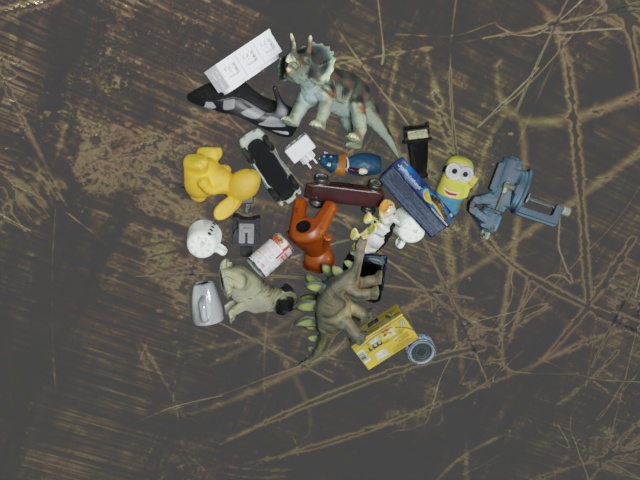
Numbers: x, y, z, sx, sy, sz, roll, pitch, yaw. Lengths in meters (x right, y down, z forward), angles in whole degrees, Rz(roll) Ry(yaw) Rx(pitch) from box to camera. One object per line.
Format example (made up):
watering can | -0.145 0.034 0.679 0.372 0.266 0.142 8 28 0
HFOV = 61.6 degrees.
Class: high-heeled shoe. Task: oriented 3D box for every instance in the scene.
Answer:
high-heeled shoe | -0.178 -0.300 1.269 0.249 0.086 0.145 2 143 13

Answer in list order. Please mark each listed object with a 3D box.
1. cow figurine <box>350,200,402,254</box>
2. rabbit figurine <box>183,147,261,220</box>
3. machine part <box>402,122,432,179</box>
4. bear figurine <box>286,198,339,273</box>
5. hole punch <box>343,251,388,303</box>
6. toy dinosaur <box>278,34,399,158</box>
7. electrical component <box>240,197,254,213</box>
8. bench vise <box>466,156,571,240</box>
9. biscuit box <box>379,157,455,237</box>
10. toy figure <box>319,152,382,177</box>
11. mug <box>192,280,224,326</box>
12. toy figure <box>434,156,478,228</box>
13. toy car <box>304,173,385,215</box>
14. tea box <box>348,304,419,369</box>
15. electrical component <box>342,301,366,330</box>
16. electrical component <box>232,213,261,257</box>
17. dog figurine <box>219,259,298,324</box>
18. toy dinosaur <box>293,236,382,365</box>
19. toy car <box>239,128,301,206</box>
cow figurine | 0.156 -0.030 1.359 0.098 0.068 0.167 13 136 -30
rabbit figurine | -0.227 -0.130 1.265 0.173 0.122 0.162 7 107 5
machine part | 0.245 -0.220 1.342 0.084 0.039 0.138 -14 109 -10
bear figurine | -0.005 0.000 1.359 0.120 0.132 0.195 7 154 25
hole punch | 0.120 0.093 1.424 0.116 0.092 0.142 12 113 17
toy dinosaur | 0.048 -0.326 1.231 0.404 0.131 0.192 12 94 -39
electrical component | -0.198 -0.111 1.342 0.063 0.021 0.093 -4 111 -4
bench vise | 0.505 -0.086 1.361 0.241 0.129 0.223 19 88 7
biscuit box | 0.239 -0.106 1.326 0.202 0.059 0.063 49 134 1
toy figure | 0.073 -0.185 1.320 0.155 0.064 0.057 0 107 -4
mug | -0.299 0.163 1.390 0.081 0.109 0.107 -8 97 3
toy figure | 0.328 -0.125 1.361 0.082 0.089 0.180 6 118 -17
toy car | 0.062 -0.119 1.350 0.202 0.053 0.089 6 129 -6
tea box | 0.174 0.268 1.491 0.170 0.068 0.098 -33 110 5
electrical component | 0.070 0.211 1.475 0.102 0.045 0.078 -45 136 13
electrical component | -0.189 -0.007 1.368 0.075 0.048 0.119 5 108 -7
dog figurine | -0.159 0.120 1.400 0.191 0.121 0.172 -12 114 -16
toy dinosaur | 0.035 0.181 1.374 0.199 0.105 0.470 18 122 7
toy car | -0.120 -0.175 1.310 0.073 0.056 0.201 -33 111 0
